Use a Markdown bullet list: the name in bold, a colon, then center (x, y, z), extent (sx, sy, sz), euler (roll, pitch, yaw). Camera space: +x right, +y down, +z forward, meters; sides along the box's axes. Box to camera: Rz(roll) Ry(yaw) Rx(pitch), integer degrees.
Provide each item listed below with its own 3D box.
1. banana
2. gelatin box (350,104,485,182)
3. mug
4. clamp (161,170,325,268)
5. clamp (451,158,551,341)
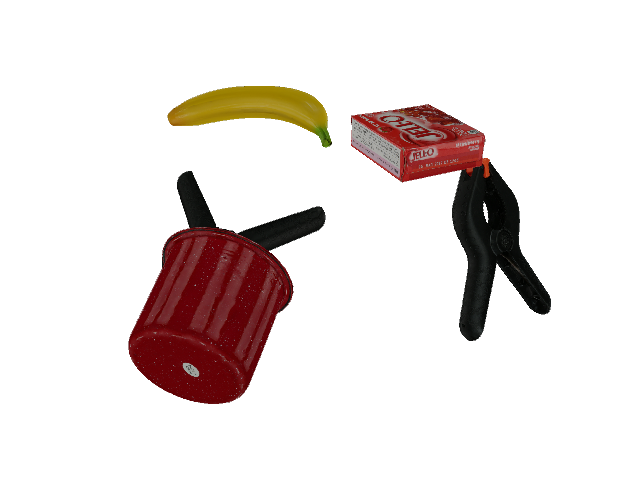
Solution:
- **banana**: center (-0.073, -0.148, 1.203), extent (0.198, 0.037, 0.069), euler (8, 42, 17)
- **gelatin box**: center (0.075, -0.079, 0.841), extent (0.073, 0.030, 0.089), euler (-11, 27, -22)
- **mug**: center (-0.081, 0.056, 0.702), extent (0.093, 0.081, 0.117), euler (40, -41, -23)
- **clamp**: center (-0.107, 0.002, 1.069), extent (0.165, 0.036, 0.209), euler (19, 39, 15)
- **clamp**: center (0.159, 0.011, 1.021), extent (0.039, 0.171, 0.120), euler (-14, 9, 46)
